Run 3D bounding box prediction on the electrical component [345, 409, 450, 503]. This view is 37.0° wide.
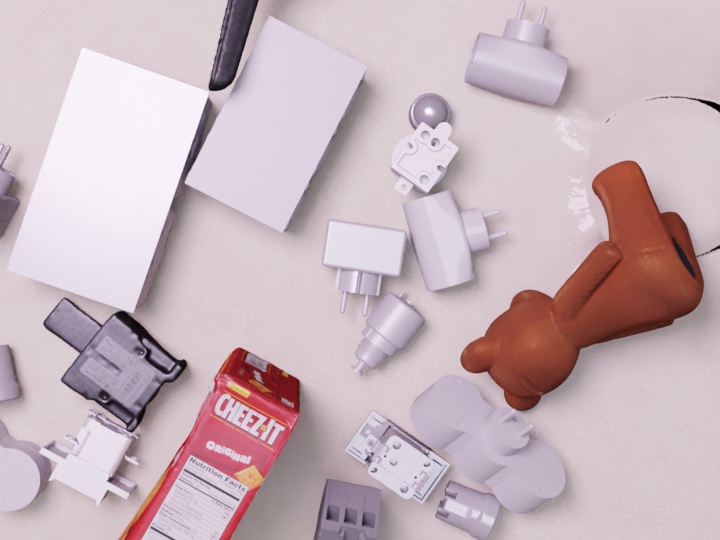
[{"bbox_3d":[0.032,0.158,0.897,0.081,0.064,0.042,35,91,-3],"label":"electrical component"}]

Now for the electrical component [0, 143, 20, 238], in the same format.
[{"bbox_3d":[-0.306,-0.068,0.876,0.047,0.066,0.076,28,91,-3],"label":"electrical component"}]

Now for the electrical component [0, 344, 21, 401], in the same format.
[{"bbox_3d":[-0.306,0.087,0.895,0.040,0.040,0.046,-10,86,-2],"label":"electrical component"}]

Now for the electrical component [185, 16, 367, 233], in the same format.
[{"bbox_3d":[-0.068,-0.116,0.885,0.089,0.062,0.150,27,91,-3],"label":"electrical component"}]

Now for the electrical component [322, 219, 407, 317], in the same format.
[{"bbox_3d":[0.000,0.000,0.898,0.066,0.047,0.076,9,92,-2],"label":"electrical component"}]

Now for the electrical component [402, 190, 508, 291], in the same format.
[{"bbox_3d":[0.084,-0.030,0.903,0.079,0.043,0.077,-16,93,-1],"label":"electrical component"}]

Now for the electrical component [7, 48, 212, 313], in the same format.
[{"bbox_3d":[-0.201,-0.071,0.882,0.105,0.060,0.186,19,91,-3],"label":"electrical component"}]

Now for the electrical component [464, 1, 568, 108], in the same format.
[{"bbox_3d":[0.135,-0.184,0.899,0.077,0.044,0.079,16,91,-3],"label":"electrical component"}]

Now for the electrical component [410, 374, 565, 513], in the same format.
[{"bbox_3d":[0.114,0.137,0.887,0.138,0.073,0.052,39,46,-3],"label":"electrical component"}]

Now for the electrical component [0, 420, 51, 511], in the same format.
[{"bbox_3d":[-0.323,0.146,0.878,0.138,0.074,0.052,35,90,-3],"label":"electrical component"}]

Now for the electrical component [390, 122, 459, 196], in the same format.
[{"bbox_3d":[0.051,-0.091,0.893,0.048,0.055,0.066,35,90,-3],"label":"electrical component"}]

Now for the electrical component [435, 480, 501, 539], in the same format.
[{"bbox_3d":[0.092,0.203,0.913,0.046,0.040,0.040,22,91,4],"label":"electrical component"}]

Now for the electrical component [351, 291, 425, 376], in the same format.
[{"bbox_3d":[0.021,0.055,0.904,0.040,0.040,0.078,38,90,-3],"label":"electrical component"}]

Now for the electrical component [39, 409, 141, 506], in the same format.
[{"bbox_3d":[-0.220,0.155,0.899,0.081,0.042,0.063,29,87,-3],"label":"electrical component"}]
